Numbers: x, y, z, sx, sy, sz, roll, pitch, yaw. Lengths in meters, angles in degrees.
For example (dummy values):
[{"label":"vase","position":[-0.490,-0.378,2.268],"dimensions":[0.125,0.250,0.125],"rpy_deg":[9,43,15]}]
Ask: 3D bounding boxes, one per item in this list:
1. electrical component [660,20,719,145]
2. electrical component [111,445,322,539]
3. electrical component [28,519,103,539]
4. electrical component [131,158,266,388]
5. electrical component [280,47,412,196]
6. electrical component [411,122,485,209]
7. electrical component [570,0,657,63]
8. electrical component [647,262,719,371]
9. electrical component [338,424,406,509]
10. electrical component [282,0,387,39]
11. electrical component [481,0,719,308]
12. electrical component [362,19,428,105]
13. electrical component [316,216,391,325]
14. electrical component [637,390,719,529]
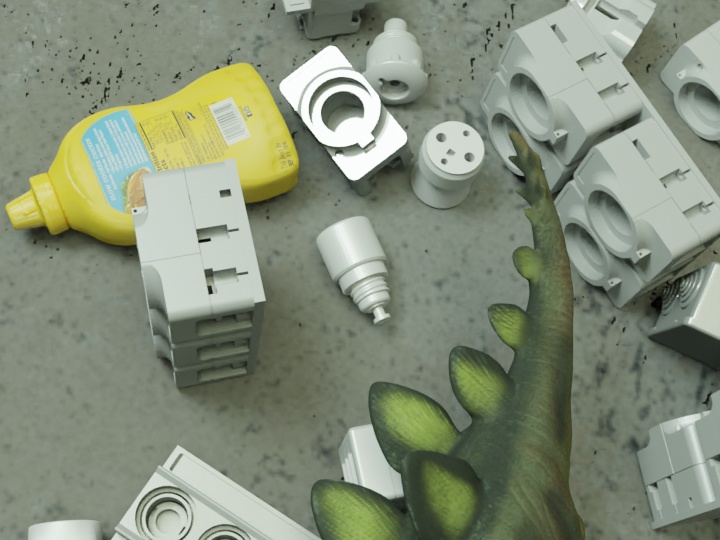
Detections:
[{"label":"electrical component","position":[0.278,-0.135,0.815],"dimensions":[0.056,0.050,0.089],"rpy_deg":[-34,77,-18]},{"label":"electrical component","position":[-0.082,0.174,0.646],"dimensions":[0.121,0.063,0.078],"rpy_deg":[32,69,5]},{"label":"electrical component","position":[-0.192,0.191,0.636],"dimensions":[0.079,0.043,0.077],"rpy_deg":[-3,70,-9]},{"label":"electrical component","position":[-0.101,0.008,0.659],"dimensions":[0.062,0.150,0.089],"rpy_deg":[-10,71,-12]},{"label":"electrical component","position":[-0.010,-0.105,0.757],"dimensions":[0.050,0.055,0.089],"rpy_deg":[-37,78,0]},{"label":"electrical component","position":[0.062,-0.074,0.762],"dimensions":[0.045,0.055,0.045],"rpy_deg":[2,69,-6]},{"label":"electrical component","position":[0.181,-0.185,0.818],"dimensions":[0.057,0.058,0.078],"rpy_deg":[33,69,2]},{"label":"electrical component","position":[0.253,0.038,0.723],"dimensions":[0.100,0.099,0.048],"rpy_deg":[25,81,2]},{"label":"electrical component","position":[0.031,0.122,0.679],"dimensions":[0.077,0.065,0.047],"rpy_deg":[-9,71,-11]},{"label":"electrical component","position":[-0.021,-0.205,0.796],"dimensions":[0.081,0.063,0.042],"rpy_deg":[-11,72,-11]},{"label":"electrical component","position":[0.161,-0.076,0.748],"dimensions":[0.060,0.105,0.186],"rpy_deg":[-27,75,-16]},{"label":"electrical component","position":[0.026,-0.157,0.795],"dimensions":[0.048,0.048,0.062],"rpy_deg":[5,60,-5]},{"label":"electrical component","position":[0.000,0.000,0.734],"dimensions":[0.040,0.040,0.078],"rpy_deg":[-20,73,-14]},{"label":"electrical component","position":[0.252,0.106,0.648],"dimensions":[0.105,0.186,0.060],"rpy_deg":[-7,71,-10]}]
